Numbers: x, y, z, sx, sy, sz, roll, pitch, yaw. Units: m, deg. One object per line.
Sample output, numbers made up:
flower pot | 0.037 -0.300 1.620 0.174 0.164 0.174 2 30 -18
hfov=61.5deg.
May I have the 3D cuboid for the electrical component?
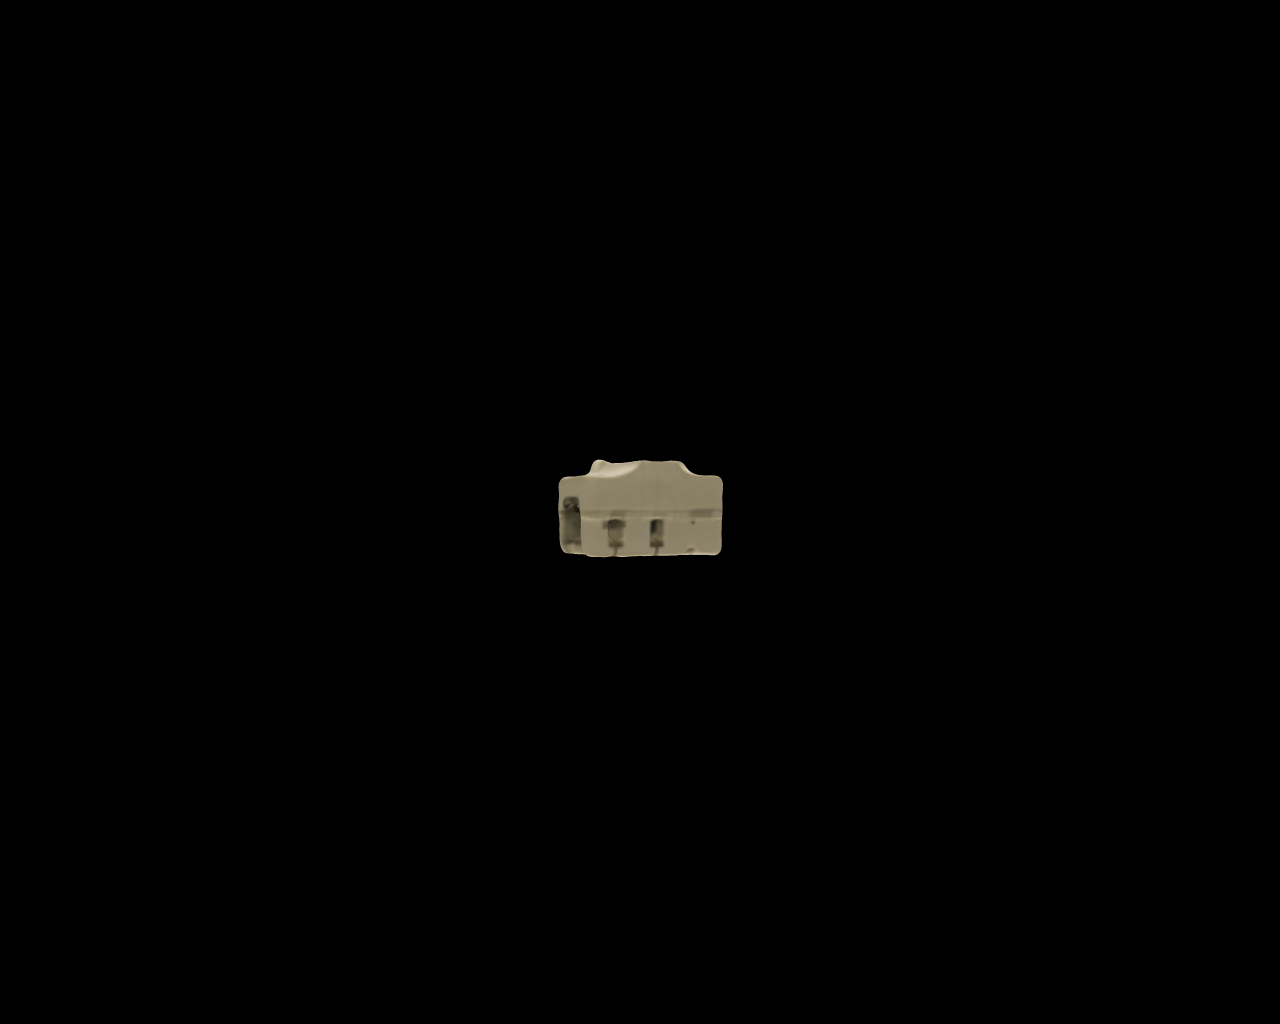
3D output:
electrical component | 0.001 -0.003 0.650 0.089 0.055 0.050 0 0 -25
